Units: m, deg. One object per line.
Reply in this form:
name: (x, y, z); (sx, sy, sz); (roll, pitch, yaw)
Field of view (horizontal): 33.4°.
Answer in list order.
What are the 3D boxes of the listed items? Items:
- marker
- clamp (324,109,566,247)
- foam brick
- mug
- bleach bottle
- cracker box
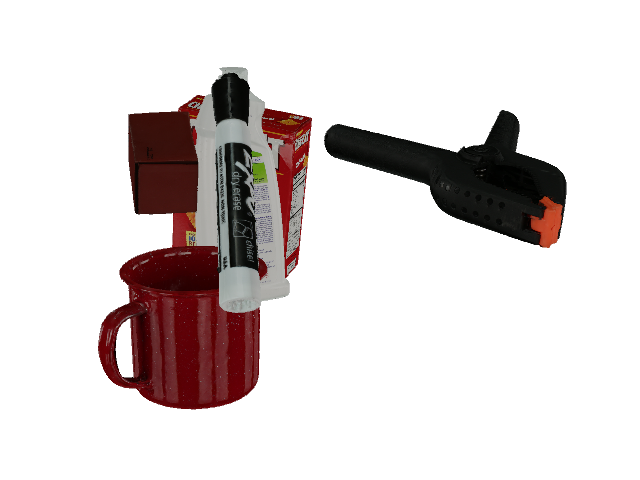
marker: (-0.040, -0.025, 0.500); (0.020, 0.121, 0.020); (-4, -24, -2)
clamp: (0.101, -0.049, 0.763); (0.164, 0.036, 0.210); (-5, 26, -13)
foam brick: (-0.131, -0.065, 0.884); (0.053, 0.051, 0.078); (-3, 38, -12)
mug: (-0.089, 0.058, 0.676); (0.093, 0.081, 0.117); (16, 23, 41)
bleach bottle: (-0.085, -0.060, 1.152); (0.102, 0.251, 0.068); (-7, 17, -27)
cracker box: (-0.107, -0.067, 1.398); (0.164, 0.214, 0.072); (13, 27, 14)
